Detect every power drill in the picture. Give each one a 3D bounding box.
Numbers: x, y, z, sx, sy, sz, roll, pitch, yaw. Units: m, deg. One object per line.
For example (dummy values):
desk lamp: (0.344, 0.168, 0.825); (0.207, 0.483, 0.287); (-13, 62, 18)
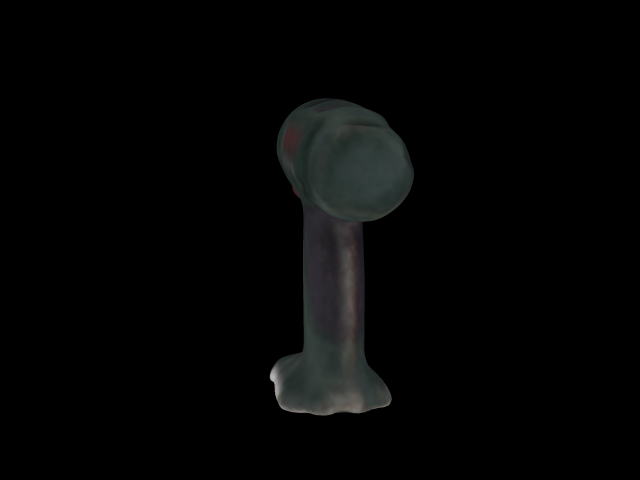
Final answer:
power drill: (0.004, 0.001, 0.400); (0.076, 0.208, 0.229); (0, 2, -11)
